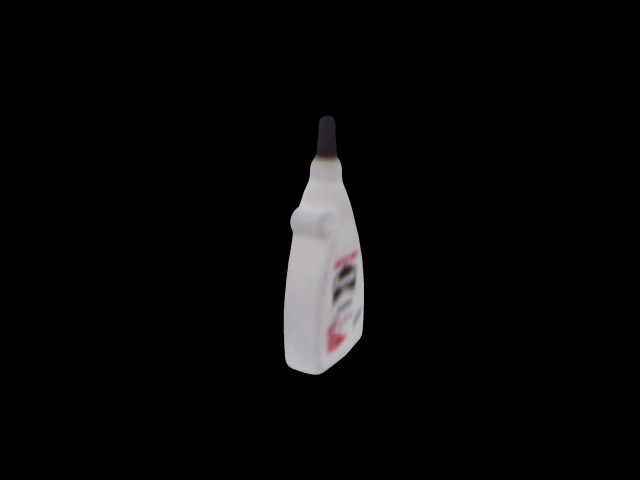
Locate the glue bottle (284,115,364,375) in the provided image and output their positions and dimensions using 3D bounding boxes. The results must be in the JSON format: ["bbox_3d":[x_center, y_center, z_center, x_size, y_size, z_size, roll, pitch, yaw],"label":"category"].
[{"bbox_3d":[0.004,0.001,0.400,0.037,0.173,0.078,8,20,25],"label":"glue bottle"}]
